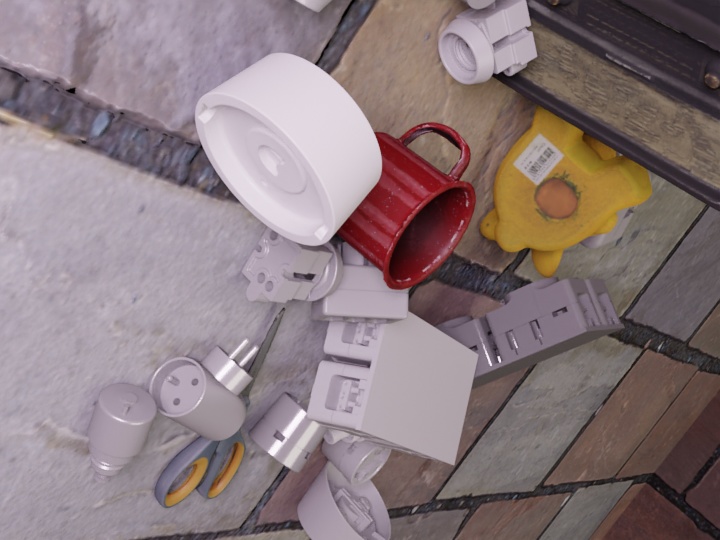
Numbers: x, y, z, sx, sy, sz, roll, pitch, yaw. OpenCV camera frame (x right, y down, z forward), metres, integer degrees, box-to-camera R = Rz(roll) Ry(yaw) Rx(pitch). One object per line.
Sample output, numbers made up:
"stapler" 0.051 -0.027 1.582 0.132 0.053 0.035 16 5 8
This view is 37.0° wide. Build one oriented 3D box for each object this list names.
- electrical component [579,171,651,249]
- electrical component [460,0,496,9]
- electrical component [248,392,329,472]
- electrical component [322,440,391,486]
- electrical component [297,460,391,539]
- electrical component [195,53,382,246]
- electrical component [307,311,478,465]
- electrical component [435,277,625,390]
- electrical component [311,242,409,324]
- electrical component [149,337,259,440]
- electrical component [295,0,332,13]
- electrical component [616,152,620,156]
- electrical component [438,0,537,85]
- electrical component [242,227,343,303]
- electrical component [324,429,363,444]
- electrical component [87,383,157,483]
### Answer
"electrical component" 0.257 -0.073 1.138 0.059 0.054 0.095 -19 140 -47
"electrical component" 0.100 -0.226 0.671 0.052 0.074 0.138 -16 138 -49
"electrical component" -0.059 0.137 0.918 0.047 0.055 0.055 -53 154 -4
"electrical component" -0.005 0.177 1.061 0.055 0.047 0.055 -36 150 -25
"electrical component" -0.013 0.245 1.086 0.064 0.099 0.099 -51 154 15
"electrical component" -0.036 -0.074 0.624 0.060 0.108 0.108 -45 154 -25
"electrical component" 0.030 0.099 0.935 0.186 0.060 0.105 33 68 -56
"electrical component" 0.147 0.064 1.051 0.186 0.060 0.105 -27 166 29
"electrical component" 0.000 0.000 0.824 0.066 0.076 0.047 3 172 -14
"electrical component" -0.105 0.082 0.784 0.079 0.043 0.077 -47 154 -5
"electrical component" -0.029 -0.183 0.558 0.077 0.043 0.079 -57 153 14
"electrical component" 0.252 -0.140 1.048 0.055 0.047 0.055 -37 151 -25
"electrical component" 0.090 -0.162 0.764 0.055 0.048 0.066 -33 123 -24
"electrical component" -0.045 -0.003 0.767 0.055 0.048 0.066 11 116 -53
"electrical component" -0.008 0.143 1.016 0.062 0.043 0.043 -27 146 -37
"electrical component" -0.166 0.113 0.734 0.040 0.040 0.078 -15 137 -50
